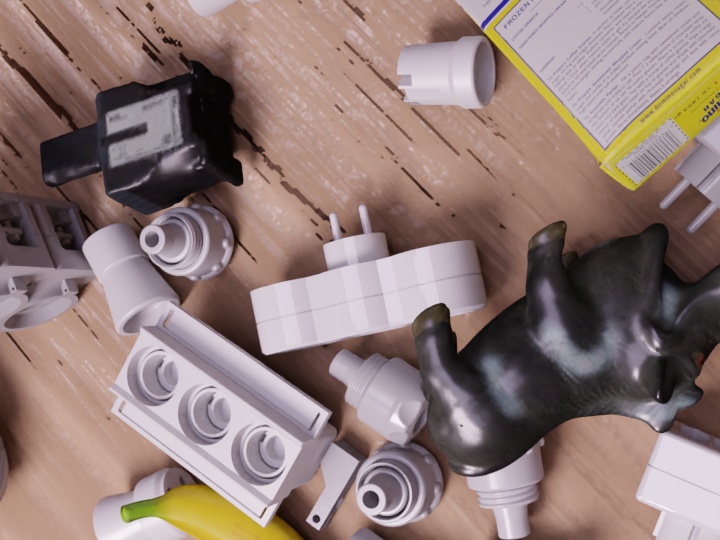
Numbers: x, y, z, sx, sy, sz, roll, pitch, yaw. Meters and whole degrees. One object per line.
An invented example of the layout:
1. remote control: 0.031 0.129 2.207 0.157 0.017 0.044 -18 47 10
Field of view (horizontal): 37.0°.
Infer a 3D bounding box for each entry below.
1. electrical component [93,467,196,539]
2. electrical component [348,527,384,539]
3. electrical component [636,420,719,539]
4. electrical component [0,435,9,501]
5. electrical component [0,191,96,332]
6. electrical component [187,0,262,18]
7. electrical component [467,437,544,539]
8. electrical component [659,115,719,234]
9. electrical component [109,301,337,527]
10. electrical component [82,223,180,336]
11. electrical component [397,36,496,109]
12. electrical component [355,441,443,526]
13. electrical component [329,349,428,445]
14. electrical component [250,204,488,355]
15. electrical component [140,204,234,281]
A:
1. electrical component: -0.132 0.153 0.675 0.055 0.045 0.045 -28 80 18
2. electrical component: 0.017 0.179 0.620 0.065 0.044 0.044 30 100 24
3. electrical component: 0.176 0.127 0.554 0.066 0.047 0.076 22 98 20
4. electrical component: -0.277 0.120 0.701 0.060 0.108 0.108 -28 80 13
5. electrical component: -0.242 -0.001 0.662 0.089 0.150 0.061 -29 78 19
6. electrical component: -0.077 -0.183 0.657 0.055 0.045 0.045 -12 85 20
7. electrical component: 0.080 0.115 0.592 0.048 0.048 0.062 -9 89 21
8. electrical component: 0.188 -0.054 0.551 0.065 0.047 0.076 46 105 15
9. electrical component: -0.079 0.083 0.645 0.121 0.063 0.078 33 101 18
10. electrical component: -0.149 0.003 0.686 0.044 0.044 0.065 -37 72 17
11. electrical component: 0.049 -0.111 0.610 0.046 0.040 0.040 3 91 26
12. electrical component: 0.017 0.124 0.608 0.048 0.062 0.048 0 90 21
13. electrical component: 0.011 0.069 0.621 0.062 0.043 0.043 32 101 20
14. electrical component: 0.000 0.000 0.621 0.138 0.052 0.073 -14 84 21
15. electrical component: -0.110 -0.018 0.659 0.048 0.062 0.048 0 89 22
